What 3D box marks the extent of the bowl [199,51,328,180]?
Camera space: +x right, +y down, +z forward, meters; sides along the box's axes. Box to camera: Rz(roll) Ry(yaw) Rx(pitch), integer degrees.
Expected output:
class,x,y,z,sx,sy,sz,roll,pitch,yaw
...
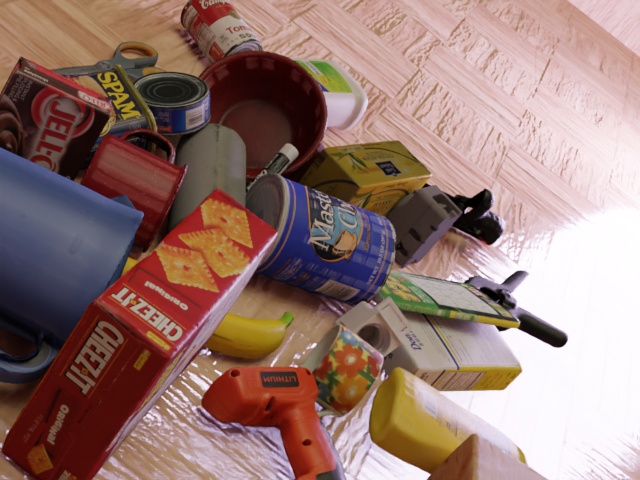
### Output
class,x,y,z,sx,sy,sz,roll,pitch,yaw
bowl,-0.073,-0.133,1.218,0.162,0.055,0.162,1,70,-2

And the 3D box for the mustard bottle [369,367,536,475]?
class,x,y,z,sx,sy,sz,roll,pitch,yaw
mustard bottle,0.139,0.203,1.023,0.191,0.058,0.096,32,25,-10

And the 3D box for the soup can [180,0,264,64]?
class,x,y,z,sx,sy,sz,roll,pitch,yaw
soup can,-0.127,-0.266,1.384,0.068,0.069,0.102,-4,51,-51

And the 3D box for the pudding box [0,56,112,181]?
class,x,y,z,sx,sy,sz,roll,pitch,yaw
pudding box,-0.251,-0.095,0.956,0.090,0.114,0.039,25,28,-22

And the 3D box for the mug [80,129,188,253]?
class,x,y,z,sx,sy,sz,roll,pitch,yaw
mug,-0.176,-0.056,0.999,0.081,0.093,0.117,26,60,-11

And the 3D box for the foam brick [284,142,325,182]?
class,x,y,z,sx,sy,sz,roll,pitch,yaw
foam brick,-0.024,-0.104,1.268,0.051,0.053,0.078,37,20,-54

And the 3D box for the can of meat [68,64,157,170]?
class,x,y,z,sx,sy,sz,roll,pitch,yaw
can of meat,-0.222,-0.121,1.059,0.083,0.057,0.102,-18,57,-29

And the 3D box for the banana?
class,x,y,z,sx,sy,sz,roll,pitch,yaw
banana,-0.108,0.067,0.967,0.197,0.037,0.070,23,23,-26

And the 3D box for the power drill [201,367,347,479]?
class,x,y,z,sx,sy,sz,roll,pitch,yaw
power drill,-0.026,0.191,0.861,0.184,0.057,0.188,9,43,-47

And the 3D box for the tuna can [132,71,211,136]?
class,x,y,z,sx,sy,sz,roll,pitch,yaw
tuna can,-0.157,-0.143,1.111,0.086,0.034,0.086,2,34,-2

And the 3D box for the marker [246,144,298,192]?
class,x,y,z,sx,sy,sz,roll,pitch,yaw
marker,-0.066,-0.057,1.143,0.020,0.020,0.121,39,66,2

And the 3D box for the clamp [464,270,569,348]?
class,x,y,z,sx,sy,sz,roll,pitch,yaw
clamp,0.231,0.088,1.310,0.171,0.039,0.120,-3,44,-42

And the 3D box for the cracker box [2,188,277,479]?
class,x,y,z,sx,sy,sz,roll,pitch,yaw
cracker box,-0.130,0.071,0.803,0.072,0.164,0.213,37,29,1

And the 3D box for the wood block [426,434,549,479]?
class,x,y,z,sx,sy,sz,roll,pitch,yaw
wood block,0.135,0.274,0.886,0.090,0.090,0.206,32,29,-11

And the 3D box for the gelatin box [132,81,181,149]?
class,x,y,z,sx,sy,sz,roll,pitch,yaw
gelatin box,-0.193,-0.139,1.167,0.089,0.030,0.073,14,38,-36

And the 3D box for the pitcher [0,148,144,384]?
class,x,y,z,sx,sy,sz,roll,pitch,yaw
pitcher,-0.271,-0.008,0.811,0.242,0.145,0.149,28,9,-11

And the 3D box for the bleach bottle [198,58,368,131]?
class,x,y,z,sx,sy,sz,roll,pitch,yaw
bleach bottle,-0.053,-0.189,1.364,0.250,0.068,0.103,-8,52,-49

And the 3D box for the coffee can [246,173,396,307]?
class,x,y,z,sx,sy,sz,roll,pitch,yaw
coffee can,-0.007,0.001,1.101,0.140,0.103,0.103,20,34,-29

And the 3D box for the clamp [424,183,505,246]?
class,x,y,z,sx,sy,sz,roll,pitch,yaw
clamp,0.173,-0.042,1.379,0.165,0.036,0.209,19,-8,29

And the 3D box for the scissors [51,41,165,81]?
class,x,y,z,sx,sy,sz,roll,pitch,yaw
scissors,-0.226,-0.183,1.208,0.096,0.016,0.201,39,29,1

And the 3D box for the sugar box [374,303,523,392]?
class,x,y,z,sx,sy,sz,roll,pitch,yaw
sugar box,0.132,0.118,1.151,0.175,0.048,0.093,5,41,-40
